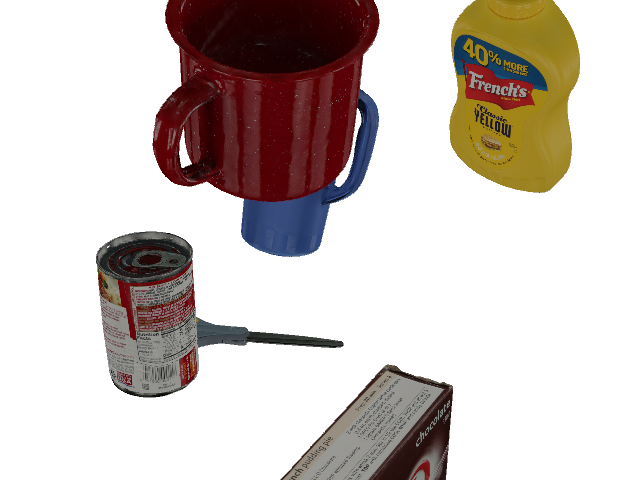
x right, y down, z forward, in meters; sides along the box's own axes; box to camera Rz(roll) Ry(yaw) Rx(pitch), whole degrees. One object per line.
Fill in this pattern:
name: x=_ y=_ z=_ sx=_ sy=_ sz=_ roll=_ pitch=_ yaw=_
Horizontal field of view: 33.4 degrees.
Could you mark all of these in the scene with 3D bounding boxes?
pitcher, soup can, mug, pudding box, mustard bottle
pitcher: x=-0.025 y=-0.104 z=1.372 sx=0.144 sy=0.243 sz=0.149 roll=3 pitch=22 yaw=-17
soup can: x=-0.123 y=0.054 z=0.773 sx=0.068 sy=0.102 sz=0.068 roll=0 pitch=28 yaw=0
mug: x=-0.030 y=-0.065 z=0.486 sx=0.093 sy=0.081 sz=0.117 roll=31 pitch=53 yaw=22
pudding box: x=0.016 y=0.121 z=0.457 sx=0.039 sy=0.090 sz=0.113 roll=17 pitch=36 yaw=25
mustard bottle: x=0.140 y=-0.124 z=0.777 sx=0.096 sy=0.191 sz=0.058 roll=32 pitch=60 yaw=29

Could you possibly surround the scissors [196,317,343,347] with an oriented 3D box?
scissors: x=-0.088 y=0.090 z=0.951 sx=0.202 sy=0.016 sz=0.096 roll=9 pitch=18 yaw=14
